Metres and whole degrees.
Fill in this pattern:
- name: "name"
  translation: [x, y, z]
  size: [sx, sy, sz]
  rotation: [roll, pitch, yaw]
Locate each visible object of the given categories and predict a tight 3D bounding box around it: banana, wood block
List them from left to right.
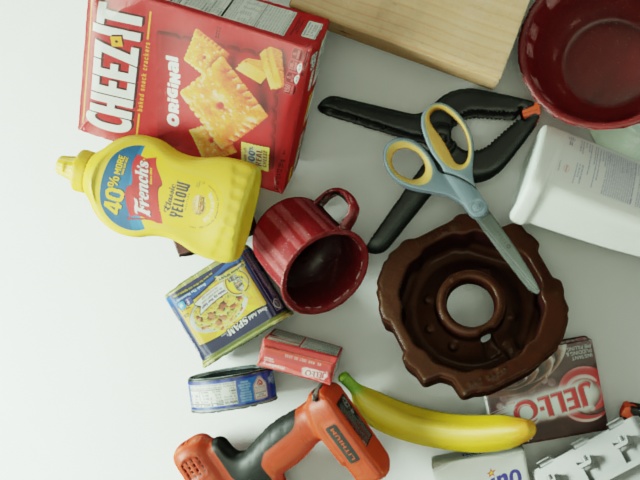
- name: "wood block"
  translation: [0.085, -0.222, 1.009]
  size: [0.206, 0.091, 0.090]
  rotation: [20, 94, 4]
- name: "banana"
  translation: [0.111, 0.176, 1.027]
  size: [0.198, 0.069, 0.037]
  rotation: [10, 60, 22]

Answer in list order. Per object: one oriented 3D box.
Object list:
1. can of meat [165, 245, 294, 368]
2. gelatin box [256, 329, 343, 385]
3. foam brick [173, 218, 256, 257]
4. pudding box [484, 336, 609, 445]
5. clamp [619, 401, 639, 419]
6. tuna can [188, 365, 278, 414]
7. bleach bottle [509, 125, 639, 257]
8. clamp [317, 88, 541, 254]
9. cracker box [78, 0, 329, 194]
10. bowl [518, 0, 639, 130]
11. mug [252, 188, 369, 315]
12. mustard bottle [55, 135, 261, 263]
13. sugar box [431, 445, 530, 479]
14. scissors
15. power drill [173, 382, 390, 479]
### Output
- name: "can of meat"
  translation: [-0.091, 0.064, 1.054]
  size: [0.102, 0.057, 0.084]
  rotation: [-32, 87, 5]
- name: "gelatin box"
  translation: [-0.018, 0.113, 1.032]
  size: [0.073, 0.089, 0.030]
  rotation: [14, 93, 4]
- name: "foam brick"
  translation: [-0.107, -0.019, 1.053]
  size: [0.078, 0.053, 0.051]
  rotation: [-18, 90, 6]
- name: "pudding box"
  translation: [0.216, 0.148, 1.038]
  size: [0.113, 0.039, 0.090]
  rotation: [-11, 92, 6]
- name: "clamp"
  translation: [0.349, 0.231, 1.030]
  size: [0.171, 0.039, 0.120]
  rotation: [37, 94, 10]
- name: "tuna can"
  translation: [-0.086, 0.145, 1.041]
  size: [0.086, 0.086, 0.034]
  rotation: [-8, 89, 5]
- name: "bleach bottle"
  translation: [0.310, -0.021, 0.997]
  size: [0.251, 0.068, 0.102]
  rotation: [21, 51, 3]
- name: "clamp"
  translation: [0.108, -0.099, 1.035]
  size: [0.210, 0.036, 0.164]
  rotation: [-25, 77, 0]
- name: "cracker box"
  translation: [-0.113, -0.152, 1.003]
  size: [0.214, 0.072, 0.164]
  rotation: [17, 127, 3]
- name: "bowl"
  translation: [0.270, -0.175, 1.001]
  size: [0.162, 0.055, 0.162]
  rotation: [-3, 79, 17]
- name: "mug"
  translation: [-0.007, 0.001, 1.015]
  size: [0.093, 0.082, 0.117]
  rotation: [22, 107, -41]
- name: "mustard bottle"
  translation: [-0.157, -0.047, 1.002]
  size: [0.192, 0.058, 0.096]
  rotation: [15, 97, 8]
- name: "sugar box"
  translation: [0.170, 0.294, 1.045]
  size: [0.093, 0.048, 0.176]
  rotation: [-12, 92, 5]
- name: "scissors"
  translation: [0.125, -0.030, 0.995]
  size: [0.096, 0.016, 0.202]
  rotation: [-19, 81, 2]
- name: "power drill"
  translation: [-0.028, 0.240, 1.043]
  size: [0.188, 0.057, 0.184]
  rotation: [-33, 94, 14]
